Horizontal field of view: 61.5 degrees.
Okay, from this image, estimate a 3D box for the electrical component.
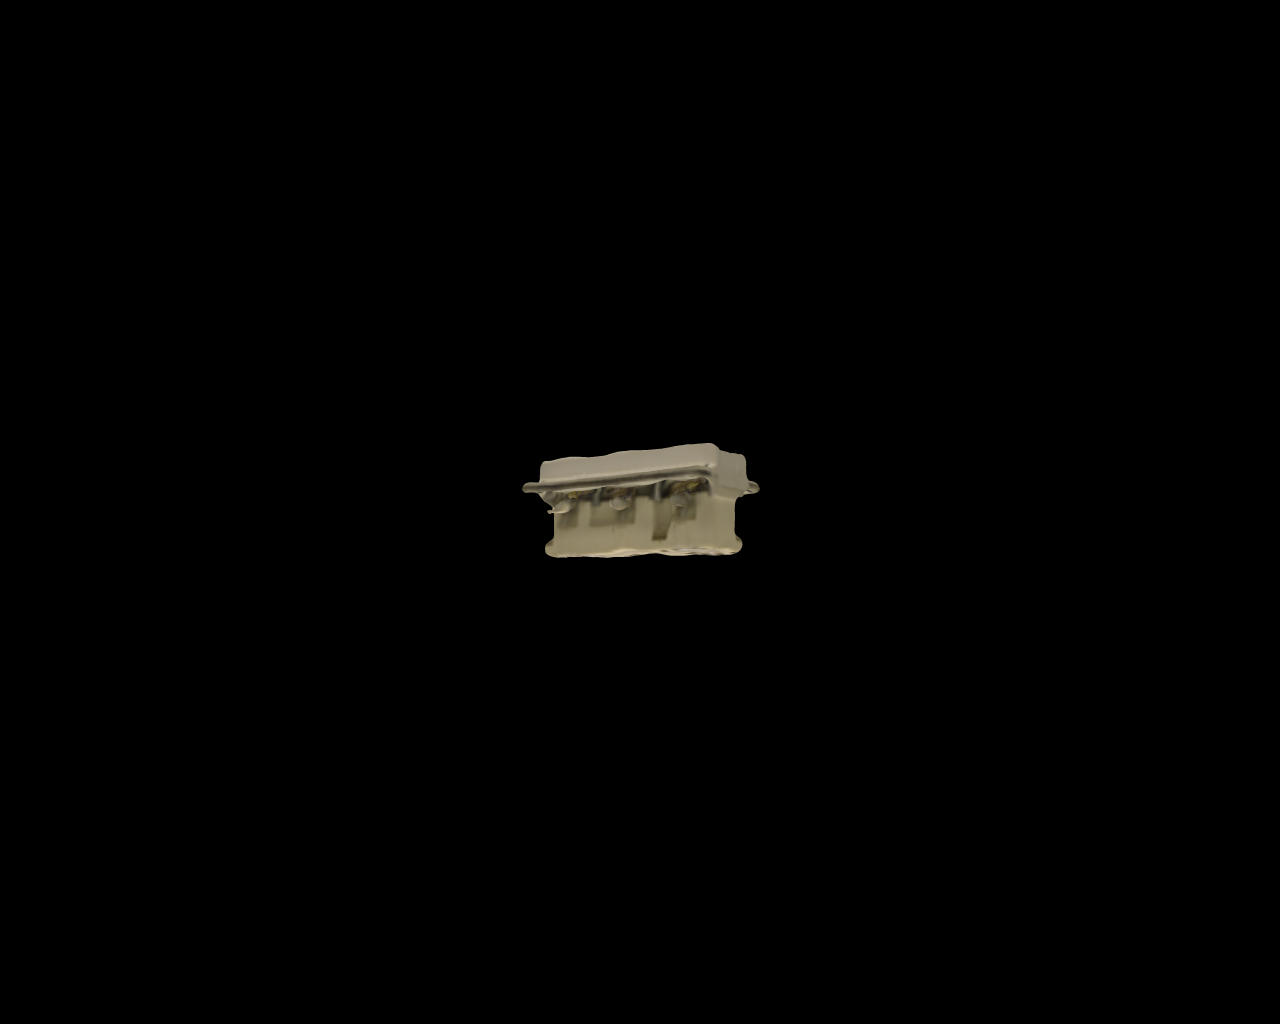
[{"bbox_3d":[0.001,-0.003,0.650,0.121,0.063,0.079,-4,-7,29],"label":"electrical component"}]
